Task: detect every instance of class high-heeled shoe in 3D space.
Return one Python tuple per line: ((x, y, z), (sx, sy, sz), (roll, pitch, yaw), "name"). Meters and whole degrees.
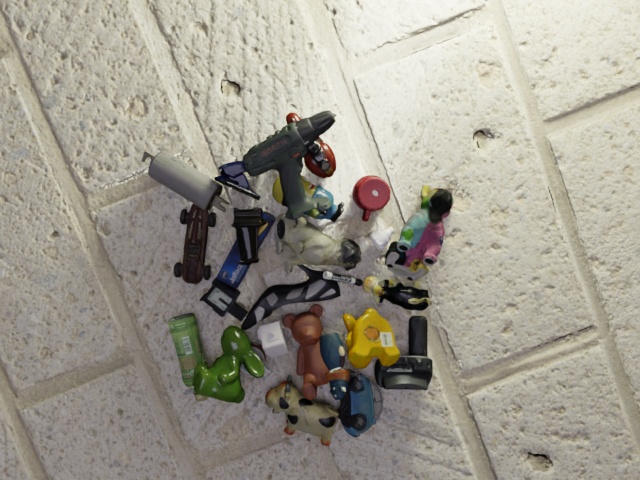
((-0.070, 0.165, 1.343), (0.145, 0.086, 0.248), (42, 91, -6), "high-heeled shoe")

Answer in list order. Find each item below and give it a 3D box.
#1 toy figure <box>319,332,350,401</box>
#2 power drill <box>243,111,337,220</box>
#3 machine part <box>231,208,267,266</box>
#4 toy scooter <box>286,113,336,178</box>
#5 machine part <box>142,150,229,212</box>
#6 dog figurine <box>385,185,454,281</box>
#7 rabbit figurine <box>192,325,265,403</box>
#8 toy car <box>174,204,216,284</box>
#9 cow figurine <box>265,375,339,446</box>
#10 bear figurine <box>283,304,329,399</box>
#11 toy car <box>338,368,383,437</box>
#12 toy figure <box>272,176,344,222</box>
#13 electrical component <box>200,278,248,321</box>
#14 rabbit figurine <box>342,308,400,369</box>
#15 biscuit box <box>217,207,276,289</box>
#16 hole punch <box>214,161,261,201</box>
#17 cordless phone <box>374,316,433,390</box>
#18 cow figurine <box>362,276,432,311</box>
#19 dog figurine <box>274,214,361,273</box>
((0.038, 0.294, 1.256), (0.058, 0.064, 0.154), (-7, 76, -20), "toy figure")
((-0.042, -0.159, 1.210), (0.232, 0.086, 0.207), (-20, 116, 6), "power drill")
((-0.171, -0.008, 1.289), (0.084, 0.039, 0.138), (0, 93, -5), "machine part")
((-0.023, -0.228, 1.282), (0.075, 0.135, 0.183), (-35, 96, 1), "toy scooter")
((-0.328, -0.145, 1.312), (0.243, 0.079, 0.079), (33, 94, 1), "machine part")
((0.254, -0.028, 1.323), (0.108, 0.191, 0.219), (28, 60, 0), "dog figurine")
((-0.210, 0.295, 1.286), (0.159, 0.121, 0.170), (21, 80, -6), "rabbit figurine")
((-0.312, 0.011, 1.344), (0.089, 0.053, 0.202), (8, 96, 2), "toy car")
((-0.047, 0.428, 1.366), (0.195, 0.085, 0.127), (19, 101, 0), "cow figurine")
((-0.014, 0.270, 1.332), (0.120, 0.132, 0.195), (-16, 101, -4), "bear figurine")
((0.107, 0.409, 1.365), (0.103, 0.109, 0.161), (2, 83, -23), "toy car")
((-0.031, -0.101, 1.321), (0.180, 0.082, 0.089), (31, 92, -5), "toy figure")
((-0.235, 0.154, 1.358), (0.119, 0.048, 0.075), (33, 95, -3), "electrical component")
((0.104, 0.252, 1.325), (0.122, 0.173, 0.162), (-8, 57, -15), "rabbit figurine")
((-0.184, 0.019, 1.340), (0.063, 0.059, 0.202), (28, 95, -3), "biscuit box")
((-0.188, -0.158, 1.293), (0.116, 0.142, 0.092), (20, 97, -16), "hole punch")
((0.214, 0.285, 1.367), (0.147, 0.088, 0.184), (1, 84, 0), "cordless phone")
((0.189, 0.135, 1.334), (0.167, 0.098, 0.068), (10, 102, -1), "cow figurine")
((-0.004, 0.000, 1.338), (0.190, 0.121, 0.172), (-1, 61, -31), "dog figurine")
